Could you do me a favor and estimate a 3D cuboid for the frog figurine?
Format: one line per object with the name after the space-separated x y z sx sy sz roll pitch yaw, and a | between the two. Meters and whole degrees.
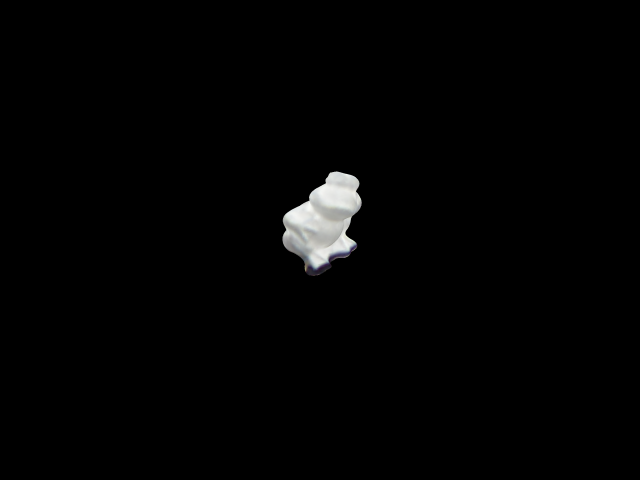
0.003 -0.043 0.850 0.138 0.156 0.125 -15 33 -23 | frog figurine
